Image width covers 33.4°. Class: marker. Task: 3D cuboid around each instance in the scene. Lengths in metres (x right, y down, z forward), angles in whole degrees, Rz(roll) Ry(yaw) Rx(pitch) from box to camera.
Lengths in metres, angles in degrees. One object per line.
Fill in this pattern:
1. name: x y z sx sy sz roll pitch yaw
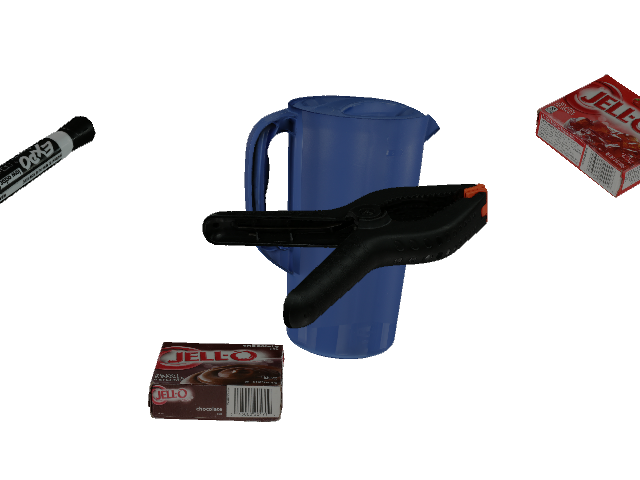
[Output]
1. marker: -0.176 -0.048 0.653 0.020 0.020 0.121 0 28 26

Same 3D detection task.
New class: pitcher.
1. pitcher: 0.017 -0.015 1.020 0.149 0.243 0.144 11 17 21

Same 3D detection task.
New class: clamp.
1. clamp: 0.025 -0.007 0.781 0.209 0.036 0.165 -19 31 -27

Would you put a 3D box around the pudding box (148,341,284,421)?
1. pudding box: -0.088 0.122 0.934 0.113 0.039 0.090 3 18 -2

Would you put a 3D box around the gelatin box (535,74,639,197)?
1. gelatin box: 0.217 -0.081 0.796 0.073 0.030 0.089 -27 52 -22
